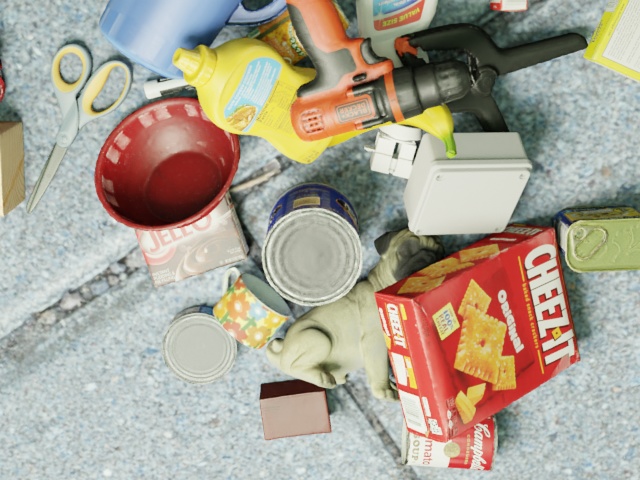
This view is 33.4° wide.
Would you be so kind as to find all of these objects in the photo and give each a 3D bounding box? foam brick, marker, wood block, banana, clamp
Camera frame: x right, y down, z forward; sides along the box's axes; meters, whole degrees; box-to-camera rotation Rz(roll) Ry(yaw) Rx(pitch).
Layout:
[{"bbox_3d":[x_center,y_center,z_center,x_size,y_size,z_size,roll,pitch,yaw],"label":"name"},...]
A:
[{"bbox_3d":[-0.028,0.192,1.224,0.078,0.051,0.053,-7,102,2],"label":"foam brick"},{"bbox_3d":[-0.130,-0.175,1.152,0.121,0.020,0.020,-12,103,3],"label":"marker"},{"bbox_3d":[-0.431,-0.079,1.141,0.206,0.091,0.090,2,104,0],"label":"wood block"},{"bbox_3d":[0.067,-0.125,1.107,0.037,0.198,0.069,37,70,-40],"label":"banana"},{"bbox_3d":[0.176,-0.177,1.119,0.209,0.036,0.164,25,100,-25],"label":"clamp"}]

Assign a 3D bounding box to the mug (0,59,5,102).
[{"bbox_3d":[-0.383,-0.178,1.125,0.081,0.093,0.117,-43,130,4],"label":"mug"}]

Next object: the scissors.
[{"bbox_3d":[-0.288,-0.130,1.166,0.096,0.016,0.202,44,100,-8],"label":"scissors"}]

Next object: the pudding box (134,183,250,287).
[{"bbox_3d":[-0.144,-0.008,1.183,0.113,0.039,0.090,-18,102,4],"label":"pudding box"}]

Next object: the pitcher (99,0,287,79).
[{"bbox_3d":[-0.110,-0.282,1.074,0.149,0.144,0.243,45,108,35],"label":"pitcher"}]

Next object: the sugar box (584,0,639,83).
[{"bbox_3d":[0.381,-0.199,1.130,0.176,0.048,0.093,23,103,-9],"label":"sugar box"}]

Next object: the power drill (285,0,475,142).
[{"bbox_3d":[0.040,-0.199,1.024,0.184,0.057,0.187,-15,104,11],"label":"power drill"}]

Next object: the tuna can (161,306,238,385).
[{"bbox_3d":[-0.136,0.119,1.216,0.086,0.034,0.086,0,104,0],"label":"tuna can"}]

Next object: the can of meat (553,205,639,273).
[{"bbox_3d":[0.308,-0.004,1.157,0.102,0.084,0.057,-3,104,1],"label":"can of meat"}]

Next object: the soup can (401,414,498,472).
[{"bbox_3d":[0.147,0.228,1.223,0.102,0.068,0.068,4,103,0],"label":"soup can"}]

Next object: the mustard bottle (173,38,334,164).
[{"bbox_3d":[-0.066,-0.151,1.084,0.191,0.058,0.096,20,107,-37],"label":"mustard bottle"}]

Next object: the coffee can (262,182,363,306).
[{"bbox_3d":[-0.007,0.001,1.132,0.103,0.140,0.103,0,103,0],"label":"coffee can"}]

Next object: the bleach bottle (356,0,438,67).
[{"bbox_3d":[0.087,-0.272,1.107,0.102,0.068,0.251,-3,107,-5],"label":"bleach bottle"}]

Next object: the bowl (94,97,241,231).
[{"bbox_3d":[-0.155,-0.070,1.136,0.162,0.055,0.162,-6,62,12],"label":"bowl"}]

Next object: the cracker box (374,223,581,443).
[{"bbox_3d":[0.173,0.094,1.132,0.213,0.072,0.164,-24,108,-31],"label":"cracker box"}]

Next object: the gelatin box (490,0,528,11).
[{"bbox_3d":[0.195,-0.281,1.097,0.030,0.073,0.089,-1,103,0],"label":"gelatin box"}]
